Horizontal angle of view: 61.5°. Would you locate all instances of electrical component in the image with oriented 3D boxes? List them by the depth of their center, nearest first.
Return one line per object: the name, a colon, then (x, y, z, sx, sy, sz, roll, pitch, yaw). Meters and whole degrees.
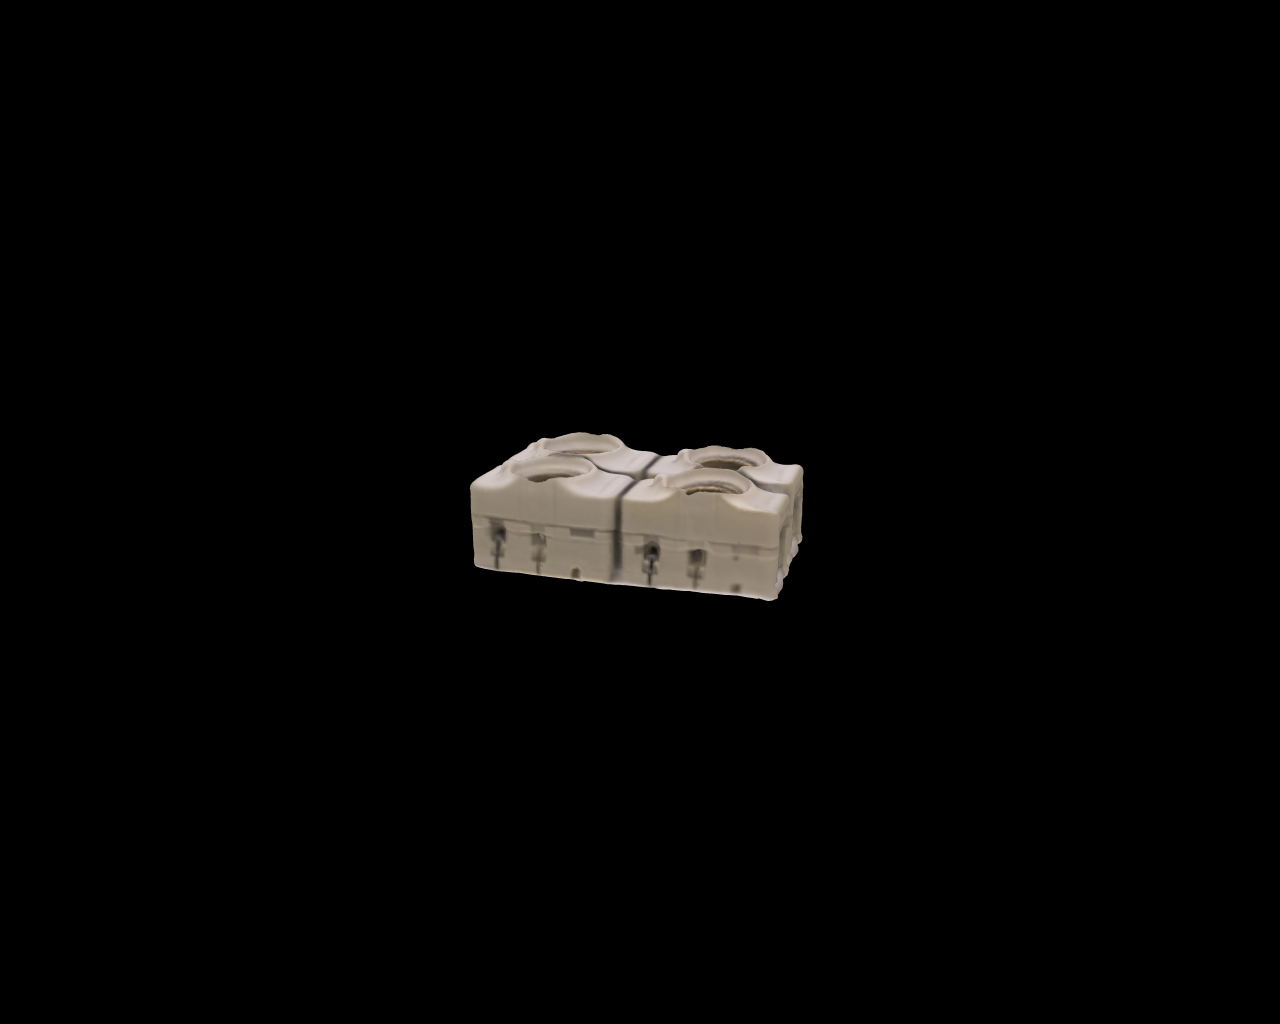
electrical component: (0.001, -0.003, 0.650, 0.186, 0.060, 0.105, 6, 20, 16)
